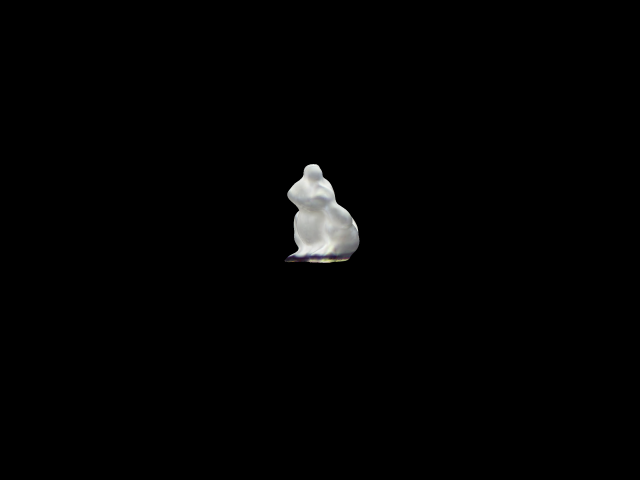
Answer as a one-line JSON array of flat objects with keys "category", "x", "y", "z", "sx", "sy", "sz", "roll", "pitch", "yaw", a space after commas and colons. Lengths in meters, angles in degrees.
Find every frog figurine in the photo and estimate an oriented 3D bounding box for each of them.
[{"category": "frog figurine", "x": 0.003, "y": -0.043, "z": 0.850, "sx": 0.123, "sy": 0.160, "sz": 0.137, "roll": 1, "pitch": -2, "yaw": -19}]
